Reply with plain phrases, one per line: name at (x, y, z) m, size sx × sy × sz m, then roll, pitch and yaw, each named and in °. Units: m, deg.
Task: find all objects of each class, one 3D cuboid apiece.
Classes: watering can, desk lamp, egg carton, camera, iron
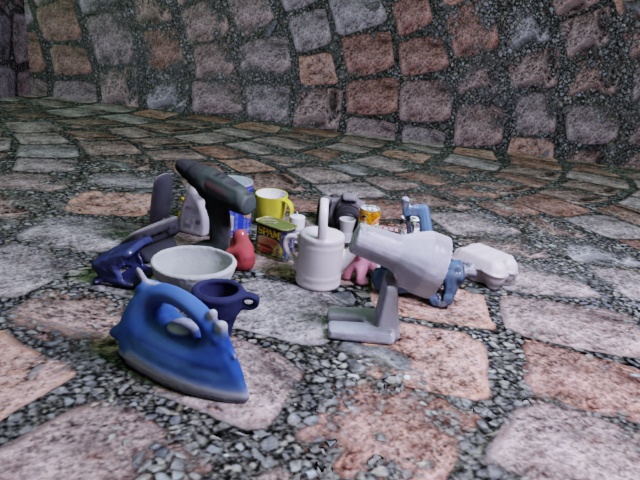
watering can at (0.011, 0.004, 1.232) m, size 0.173 × 0.194 × 0.100 m, roll -1°, pitch 22°, yaw -18°
desk lamp at (0.123, 0.076, 1.041) m, size 0.203 × 0.213 × 0.118 m, roll 5°, pitch 20°, yaw -3°
egg carton at (0.391, 0.060, 1.365) m, size 0.107 × 0.069 × 0.149 m, roll -13°, pitch 28°, yaw -41°
camera at (0.061, -0.077, 1.596) m, size 0.143 × 0.101 × 0.137 m, roll 6°, pitch 20°, yaw 1°
iron at (-0.205, 0.140, 0.884) m, size 0.257 × 0.141 × 0.119 m, roll 18°, pitch 24°, yaw 29°

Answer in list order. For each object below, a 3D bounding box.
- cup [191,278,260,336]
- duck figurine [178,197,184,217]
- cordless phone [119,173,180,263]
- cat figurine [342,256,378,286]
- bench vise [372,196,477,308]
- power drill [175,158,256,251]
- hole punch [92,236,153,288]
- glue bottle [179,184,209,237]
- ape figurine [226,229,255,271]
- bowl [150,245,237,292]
cup at (-0.165, 0.127, 0.997) m, size 0.117 × 0.095 × 0.091 m, roll 6°, pitch 20°, yaw 1°
duck figurine at (-0.337, -0.099, 1.566) m, size 0.105 × 0.086 × 0.077 m, roll -12°, pitch 27°, yaw -39°
cordless phone at (-0.384, -0.055, 1.293) m, size 0.094 × 0.185 × 0.148 m, roll 13°, pitch 22°, yaw 18°
cat figurine at (0.107, 0.027, 1.305) m, size 0.067 × 0.118 × 0.128 m, roll 16°, pitch 23°, yaw 26°
bench vise at (0.223, 0.020, 1.209) m, size 0.207 × 0.220 × 0.121 m, roll 4°, pitch 21°, yaw -4°
power drill at (-0.252, -0.069, 1.332) m, size 0.228 × 0.208 × 0.076 m, roll 17°, pitch 23°, yaw 28°
hole punch at (-0.405, 0.038, 1.173) m, size 0.101 × 0.091 × 0.109 m, roll 9°, pitch 21°, yaw 9°
glue bottle at (-0.315, -0.099, 1.446) m, size 0.078 × 0.173 × 0.037 m, roll 13°, pitch 22°, yaw 19°
ape figurine at (-0.179, 0.018, 1.288) m, size 0.078 × 0.092 × 0.075 m, roll -8°, pitch 25°, yaw -33°
bowl at (-0.252, 0.073, 1.145) m, size 0.167 × 0.075 × 0.167 m, roll 5°, pitch 20°, yaw -2°
